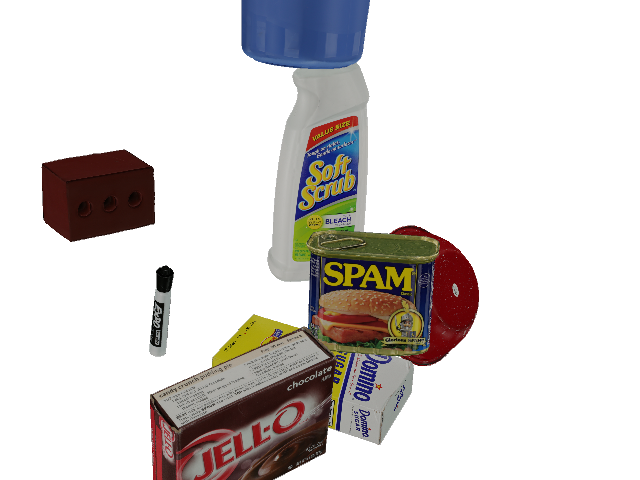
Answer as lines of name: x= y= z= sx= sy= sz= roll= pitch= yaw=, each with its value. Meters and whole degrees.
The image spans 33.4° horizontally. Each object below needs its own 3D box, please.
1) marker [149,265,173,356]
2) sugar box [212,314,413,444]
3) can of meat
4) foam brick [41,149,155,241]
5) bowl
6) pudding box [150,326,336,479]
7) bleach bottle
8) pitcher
marker: x=-0.174 y=0.077 z=1.165 sx=0.020 sy=0.121 sz=0.020 roll=7 pitch=36 yaw=-6
sugar box: x=-0.007 y=0.130 z=1.028 sx=0.176 sy=0.048 sz=0.093 roll=12 pitch=30 yaw=19
can of meat: x=0.039 y=0.041 z=0.835 sx=0.102 sy=0.084 sz=0.057 roll=4 pitch=17 yaw=7
foam brick: x=-0.182 y=-0.038 z=0.873 sx=0.078 sy=0.053 sz=0.051 roll=-14 pitch=30 yaw=-32
bowl: x=0.130 y=0.059 z=1.199 sx=0.055 sy=0.162 sz=0.161 roll=-12 pitch=-8 yaw=43
pudding box: x=-0.047 y=0.112 z=0.647 sx=0.113 sy=0.090 sz=0.039 roll=-24 pitch=49 yaw=-30
bleach bottle: x=-0.003 y=-0.084 z=1.084 sx=0.102 sy=0.251 sz=0.068 roll=-5 pitch=27 yaw=-12
pitcher: x=-0.002 y=-0.271 z=0.900 sx=0.145 sy=0.243 sz=0.149 roll=7 pitch=18 yaw=7
